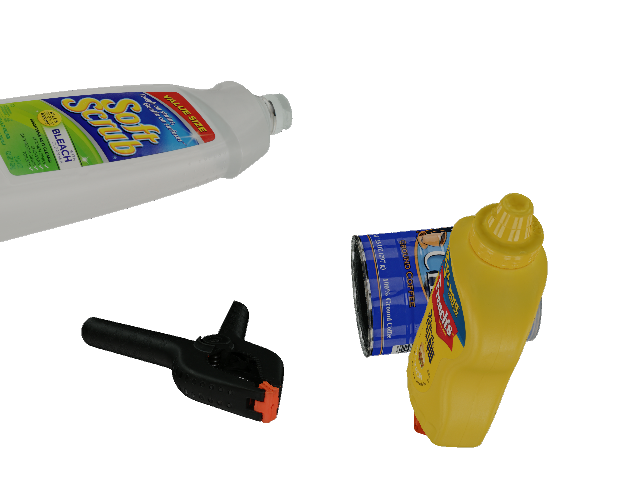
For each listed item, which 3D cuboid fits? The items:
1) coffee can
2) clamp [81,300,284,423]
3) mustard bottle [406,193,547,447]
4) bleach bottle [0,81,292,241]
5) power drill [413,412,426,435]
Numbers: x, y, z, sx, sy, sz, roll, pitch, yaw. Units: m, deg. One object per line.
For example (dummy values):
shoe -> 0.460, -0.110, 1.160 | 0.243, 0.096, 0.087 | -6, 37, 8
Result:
coffee can -> 0.101, 0.040, 0.888 | 0.140, 0.103, 0.103 | -6, 0, -4
clamp -> -0.087, 0.098, 0.922 | 0.164, 0.036, 0.210 | -9, 22, -39
mustard bottle -> 0.098, 0.042, 0.657 | 0.058, 0.096, 0.192 | 4, -41, -5
bleach bottle -> -0.139, -0.074, 0.770 | 0.250, 0.103, 0.068 | -17, -29, -28
power drill -> 0.135, 0.113, 1.139 | 0.057, 0.188, 0.184 | 8, 24, 8
